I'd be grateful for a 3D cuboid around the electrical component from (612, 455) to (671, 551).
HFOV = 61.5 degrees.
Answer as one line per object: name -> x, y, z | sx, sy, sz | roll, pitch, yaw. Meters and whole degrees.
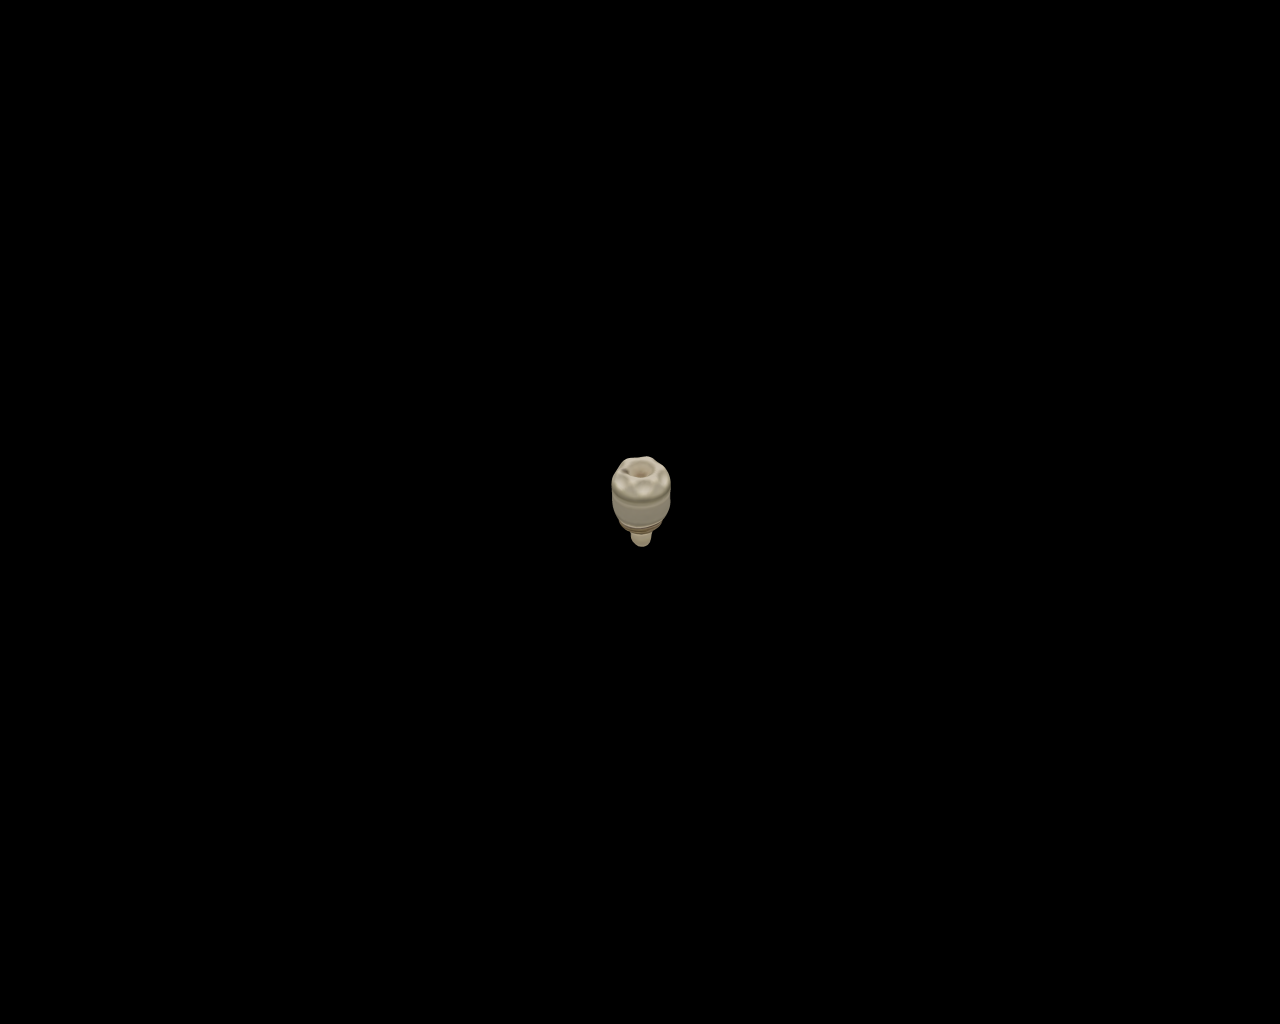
electrical component -> 0.001, -0.003, 0.650 | 0.035, 0.061, 0.035 | 0, 40, 0
